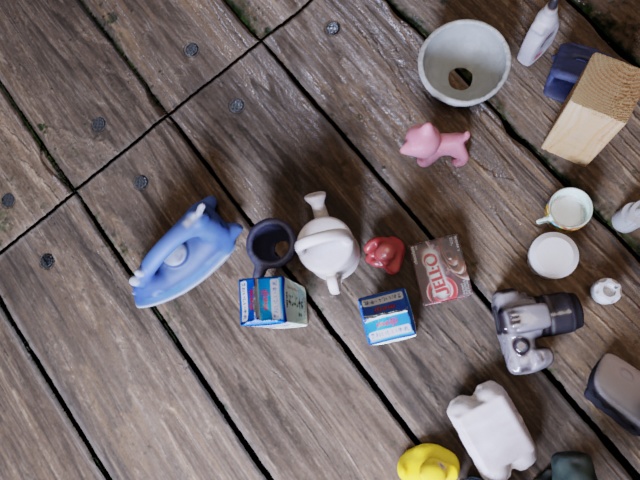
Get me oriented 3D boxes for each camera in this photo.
[{"bbox_3d":[0.367,0.144,0.953,0.136,0.101,0.143,-11,78,7],"label":"camera"}]

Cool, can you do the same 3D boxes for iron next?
[{"bbox_3d":[-0.271,0.029,1.052,0.258,0.141,0.118,-45,76,-1],"label":"iron"}]

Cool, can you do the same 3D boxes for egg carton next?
[{"bbox_3d":[0.286,0.317,0.950,0.107,0.069,0.150,-30,77,3],"label":"egg carton"}]

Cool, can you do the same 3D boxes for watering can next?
[{"bbox_3d":[0.007,0.004,0.986,0.101,0.194,0.172,-34,76,2],"label":"watering can"}]

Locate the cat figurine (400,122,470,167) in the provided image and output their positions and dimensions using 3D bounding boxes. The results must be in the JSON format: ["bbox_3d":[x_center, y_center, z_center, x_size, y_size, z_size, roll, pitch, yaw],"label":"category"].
[{"bbox_3d":[0.207,-0.177,1.028,0.127,0.118,0.067,-4,79,8],"label":"cat figurine"}]

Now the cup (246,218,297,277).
[{"bbox_3d":[-0.085,0.025,1.048,0.091,0.095,0.118,21,83,12],"label":"cup"}]

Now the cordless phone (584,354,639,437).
[{"bbox_3d":[0.495,0.245,0.871,0.147,0.185,0.094,35,87,13],"label":"cordless phone"}]

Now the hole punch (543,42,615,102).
[{"bbox_3d":[0.465,-0.304,1.024,0.108,0.091,0.101,22,84,12],"label":"hole punch"}]

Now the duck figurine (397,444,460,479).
[{"bbox_3d":[0.180,0.382,0.946,0.104,0.086,0.077,-3,79,8],"label":"duck figurine"}]

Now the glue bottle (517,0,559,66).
[{"bbox_3d":[0.394,-0.377,1.007,0.037,0.173,0.078,39,88,14],"label":"glue bottle"}]

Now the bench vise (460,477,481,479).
[{"bbox_3d":[0.236,0.480,0.850,0.121,0.220,0.207,-9,78,7],"label":"bench vise"}]

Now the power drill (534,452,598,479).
[{"bbox_3d":[0.375,0.426,0.844,0.075,0.208,0.230,-6,79,8],"label":"power drill"}]

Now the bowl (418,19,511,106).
[{"bbox_3d":[0.265,-0.318,1.066,0.167,0.075,0.167,-2,79,9],"label":"bowl"}]

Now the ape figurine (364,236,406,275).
[{"bbox_3d":[0.117,0.024,1.018,0.076,0.092,0.078,-29,77,3],"label":"ape figurine"}]
